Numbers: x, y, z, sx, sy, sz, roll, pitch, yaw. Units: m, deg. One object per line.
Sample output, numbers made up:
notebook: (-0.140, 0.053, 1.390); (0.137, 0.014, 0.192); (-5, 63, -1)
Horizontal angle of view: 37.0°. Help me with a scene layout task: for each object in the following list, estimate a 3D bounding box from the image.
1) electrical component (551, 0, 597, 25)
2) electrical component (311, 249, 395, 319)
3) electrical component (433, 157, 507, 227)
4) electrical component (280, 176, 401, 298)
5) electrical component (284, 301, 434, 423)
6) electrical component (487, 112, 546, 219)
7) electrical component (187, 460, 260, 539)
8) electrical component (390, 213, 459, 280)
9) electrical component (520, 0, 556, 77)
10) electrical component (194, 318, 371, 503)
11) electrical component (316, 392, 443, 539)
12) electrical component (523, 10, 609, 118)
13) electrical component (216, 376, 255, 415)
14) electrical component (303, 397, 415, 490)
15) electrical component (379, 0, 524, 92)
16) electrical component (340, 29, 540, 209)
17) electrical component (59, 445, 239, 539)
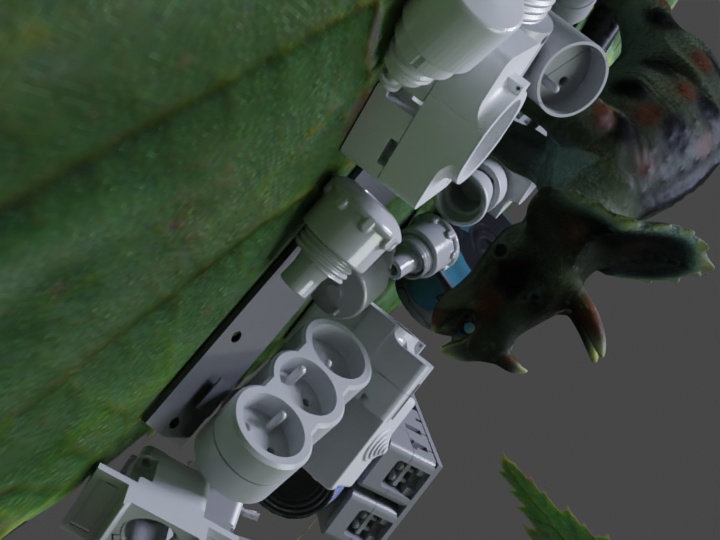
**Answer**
electrical component: (0.127, -0.171, 0.636); (0.044, 0.044, 0.065); (-51, 176, -6)
electrical component: (0.000, 0.000, 0.671); (0.078, 0.040, 0.040); (-40, 165, -54)
electrical component: (0.088, -0.063, 0.848); (0.045, 0.045, 0.055); (-57, 170, 31)
electrical component: (-0.013, -0.013, 0.547); (0.062, 0.048, 0.048); (-46, 172, 6)
electrical component: (0.003, 0.054, 0.738); (0.055, 0.089, 0.050); (-52, 171, 1)
electrical component: (0.125, -0.092, 0.885); (0.050, 0.056, 0.089); (-43, 168, -43)
electrical component: (-0.103, 0.165, 0.718); (0.042, 0.081, 0.063); (113, -5, -59)
electrical component: (0.043, -0.013, 0.831); (0.062, 0.048, 0.048); (-34, 161, -42)
electrical component: (0.074, -0.124, 0.542); (0.043, 0.043, 0.081); (-40, 165, -53)
electrical component: (-0.051, 0.087, 0.620); (0.074, 0.052, 0.138); (-45, 180, 32)
electrical component: (0.000, 0.152, 0.969); (0.105, 0.060, 0.186); (-55, -159, 15)
electrical component: (0.096, -0.122, 0.592); (0.043, 0.081, 0.043); (-14, 129, -18)
electrical component: (-0.071, 0.099, 0.693); (0.043, 0.043, 0.081); (-43, 166, -46)
electrical component: (-0.019, 0.103, 0.798); (0.099, 0.100, 0.048); (-52, 158, 1)
electrical component: (0.034, -0.101, 0.456); (0.078, 0.040, 0.040); (-36, -174, 48)
electrical component: (0.041, -0.079, 0.517); (0.089, 0.056, 0.050); (-58, 169, 32)
electrical component: (-0.107, 0.128, 0.555); (0.042, 0.081, 0.063); (-54, -167, 16)
